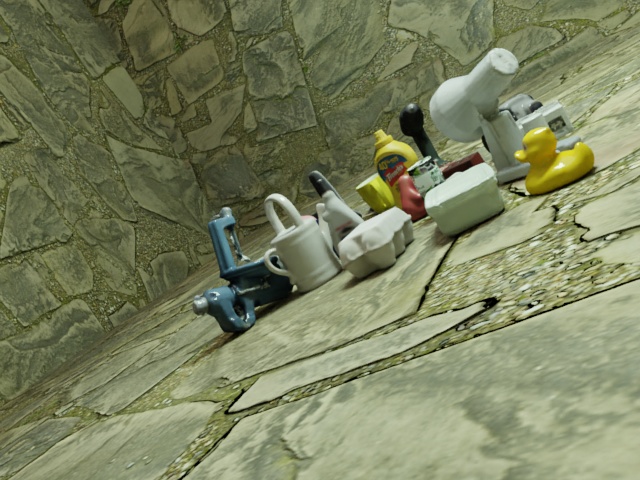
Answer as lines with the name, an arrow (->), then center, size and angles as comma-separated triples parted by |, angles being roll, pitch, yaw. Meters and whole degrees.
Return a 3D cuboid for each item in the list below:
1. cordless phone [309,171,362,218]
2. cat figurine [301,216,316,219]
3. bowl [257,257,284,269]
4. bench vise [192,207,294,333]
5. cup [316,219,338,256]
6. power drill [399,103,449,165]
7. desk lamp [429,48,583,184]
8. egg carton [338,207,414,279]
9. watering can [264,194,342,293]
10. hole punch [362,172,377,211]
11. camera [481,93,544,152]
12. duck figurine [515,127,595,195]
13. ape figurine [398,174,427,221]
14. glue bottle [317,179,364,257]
cordless phone -> 0.019, -0.101, 1.555 | 0.094, 0.185, 0.147 | -35, 8, -26
cat figurine -> -0.029, -0.023, 1.489 | 0.067, 0.118, 0.127 | -31, 7, -3
bowl -> -0.108, 0.076, 1.306 | 0.167, 0.075, 0.167 | -30, 7, 5
bench vise -> -0.165, 0.054, 1.107 | 0.121, 0.220, 0.208 | -26, 9, 34
cup -> 0.011, 0.004, 1.224 | 0.091, 0.095, 0.118 | -27, 8, 31
power drill -> 0.287, -0.283, 1.599 | 0.075, 0.208, 0.229 | -30, 7, 5
desk lamp -> 0.313, -0.215, 1.006 | 0.118, 0.213, 0.202 | -34, 8, -25
egg carton -> 0.097, 0.003, 0.978 | 0.107, 0.069, 0.150 | -26, 9, 33
watering can -> -0.041, -0.007, 1.118 | 0.100, 0.194, 0.173 | -25, 10, 40
hole punch -> 0.172, -0.145, 1.600 | 0.101, 0.091, 0.108 | -36, 9, -33
camera -> 0.424, -0.258, 1.298 | 0.137, 0.101, 0.143 | -32, 7, -10
duck figurine -> 0.328, -0.121, 0.817 | 0.104, 0.086, 0.078 | -23, 11, 48
ape figurine -> 0.190, -0.091, 1.153 | 0.076, 0.092, 0.077 | -32, 7, -4
glue bottle -> 0.040, -0.038, 1.080 | 0.078, 0.173, 0.037 | -30, 8, 7
